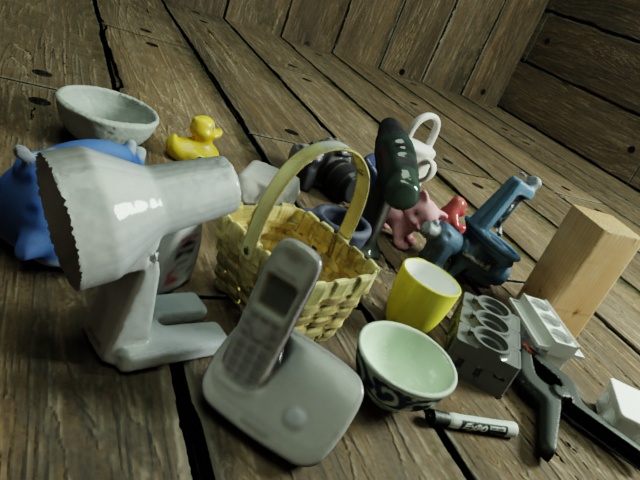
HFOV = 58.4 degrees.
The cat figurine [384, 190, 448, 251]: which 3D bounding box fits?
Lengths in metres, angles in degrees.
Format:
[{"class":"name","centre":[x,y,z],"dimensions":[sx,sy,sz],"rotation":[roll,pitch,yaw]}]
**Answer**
[{"class":"cat figurine","centre":[0.165,-0.049,1.064],"dimensions":[0.127,0.118,0.067],"rotation":[34,27,22]}]

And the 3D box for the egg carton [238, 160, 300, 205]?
[{"class":"egg carton","centre":[-0.094,-0.079,0.967],"dimensions":[0.107,0.069,0.150],"rotation":[22,25,-1]}]

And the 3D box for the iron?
[{"class":"iron","centre":[-0.281,-0.066,0.702],"dimensions":[0.118,0.141,0.259],"rotation":[29,26,14]}]

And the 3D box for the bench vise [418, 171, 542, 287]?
[{"class":"bench vise","centre":[0.281,-0.017,0.976],"dimensions":[0.208,0.220,0.121],"rotation":[-1,34,-41]}]

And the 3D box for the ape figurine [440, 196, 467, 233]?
[{"class":"ape figurine","centre":[0.272,-0.047,1.180],"dimensions":[0.076,0.092,0.077],"rotation":[11,27,-23]}]

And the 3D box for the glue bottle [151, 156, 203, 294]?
[{"class":"glue bottle","centre":[-0.162,-0.019,0.669],"dimensions":[0.037,0.173,0.078],"rotation":[28,26,12]}]

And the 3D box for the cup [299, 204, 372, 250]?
[{"class":"cup","centre":[0.008,0.003,0.859],"dimensions":[0.118,0.095,0.091],"rotation":[15,26,-16]}]

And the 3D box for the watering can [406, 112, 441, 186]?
[{"class":"watering can","centre":[0.209,-0.207,1.324],"dimensions":[0.172,0.194,0.101],"rotation":[34,27,23]}]

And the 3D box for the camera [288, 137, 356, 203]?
[{"class":"camera","centre":[0.024,-0.141,1.149],"dimensions":[0.144,0.101,0.136],"rotation":[-2,35,-42]}]

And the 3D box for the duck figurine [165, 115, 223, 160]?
[{"class":"duck figurine","centre":[-0.227,-0.189,1.054],"dimensions":[0.105,0.086,0.077],"rotation":[2,32,-37]}]

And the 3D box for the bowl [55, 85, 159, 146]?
[{"class":"bowl","centre":[-0.363,-0.197,0.971],"dimensions":[0.167,0.075,0.167],"rotation":[18,25,-9]}]

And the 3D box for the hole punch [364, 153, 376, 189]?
[{"class":"hole punch","centre":[0.139,-0.129,1.233],"dimensions":[0.101,0.091,0.109],"rotation":[34,27,24]}]

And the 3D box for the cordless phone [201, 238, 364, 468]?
[{"class":"cordless phone","centre":[-0.019,0.102,0.534],"dimensions":[0.147,0.185,0.094],"rotation":[29,26,14]}]

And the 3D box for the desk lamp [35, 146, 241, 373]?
[{"class":"desk lamp","centre":[-0.170,0.014,0.551],"dimensions":[0.204,0.213,0.117],"rotation":[-2,35,-42]}]

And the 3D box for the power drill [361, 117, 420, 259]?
[{"class":"power drill","centre":[0.101,-0.084,0.974],"dimensions":[0.076,0.208,0.229],"rotation":[15,26,-15]}]
